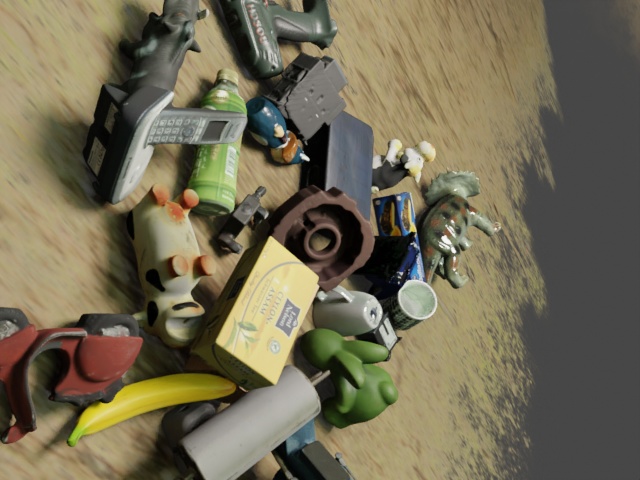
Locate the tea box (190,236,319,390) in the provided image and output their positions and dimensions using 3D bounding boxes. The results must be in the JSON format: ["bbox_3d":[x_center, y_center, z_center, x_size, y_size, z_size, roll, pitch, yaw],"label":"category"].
[{"bbox_3d":[-0.078,0.092,0.685,0.098,0.068,0.170,40,48,-23],"label":"tea box"}]

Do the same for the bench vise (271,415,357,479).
[{"bbox_3d":[-0.036,0.342,0.772,0.129,0.224,0.240,-26,132,-43],"label":"bench vise"}]

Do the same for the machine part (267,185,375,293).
[{"bbox_3d":[-0.002,-0.003,0.880,0.179,0.056,0.179,-8,113,-18],"label":"machine part"}]

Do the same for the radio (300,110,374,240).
[{"bbox_3d":[0.032,-0.120,0.993,0.131,0.073,0.229,21,66,-44],"label":"radio"}]

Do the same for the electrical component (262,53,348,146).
[{"bbox_3d":[-0.017,-0.246,0.912,0.134,0.058,0.114,-48,142,-4],"label":"electrical component"}]

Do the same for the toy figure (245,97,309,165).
[{"bbox_3d":[-0.072,-0.170,0.887,0.154,0.058,0.064,51,18,-51],"label":"toy figure"}]

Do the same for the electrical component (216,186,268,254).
[{"bbox_3d":[-0.114,-0.027,0.815,0.045,0.078,0.102,38,46,-8],"label":"electrical component"}]

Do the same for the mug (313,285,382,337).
[{"bbox_3d":[0.048,0.117,0.934,0.081,0.107,0.109,-51,121,-43],"label":"mug"}]

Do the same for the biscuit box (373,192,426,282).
[{"bbox_3d":[0.168,0.004,1.127,0.059,0.063,0.202,-12,91,-48],"label":"biscuit box"}]

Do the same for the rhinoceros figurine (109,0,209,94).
[{"bbox_3d":[-0.212,-0.252,0.715,0.073,0.112,0.190,27,71,-40],"label":"rhinoceros figurine"}]

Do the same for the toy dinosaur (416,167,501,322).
[{"bbox_3d":[0.278,-0.020,1.215,0.192,0.131,0.405,47,51,-9],"label":"toy dinosaur"}]

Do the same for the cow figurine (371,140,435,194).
[{"bbox_3d":[0.140,-0.138,1.045,0.068,0.167,0.098,42,52,-43],"label":"cow figurine"}]

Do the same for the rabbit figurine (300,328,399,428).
[{"bbox_3d":[0.038,0.219,0.889,0.170,0.159,0.121,48,58,-11],"label":"rabbit figurine"}]

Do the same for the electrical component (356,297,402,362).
[{"bbox_3d":[0.107,0.168,1.034,0.075,0.048,0.119,-50,118,-42],"label":"electrical component"}]

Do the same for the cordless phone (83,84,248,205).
[{"bbox_3d":[-0.190,-0.120,0.684,0.184,0.146,0.089,-8,52,-45],"label":"cordless phone"}]

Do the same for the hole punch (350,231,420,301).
[{"bbox_3d":[0.132,0.056,1.043,0.142,0.116,0.092,-54,129,-39],"label":"hole punch"}]

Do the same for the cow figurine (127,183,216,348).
[{"bbox_3d":[-0.197,0.041,0.680,0.085,0.127,0.195,-1,69,-50],"label":"cow figurine"}]

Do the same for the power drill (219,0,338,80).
[{"bbox_3d":[-0.073,-0.396,0.911,0.207,0.086,0.231,-21,101,-43],"label":"power drill"}]

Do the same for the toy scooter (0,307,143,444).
[{"bbox_3d":[-0.282,0.144,0.581,0.184,0.075,0.135,11,74,-44],"label":"toy scooter"}]

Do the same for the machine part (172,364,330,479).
[{"bbox_3d":[-0.085,0.231,0.664,0.243,0.079,0.079,-31,106,-29],"label":"machine part"}]
